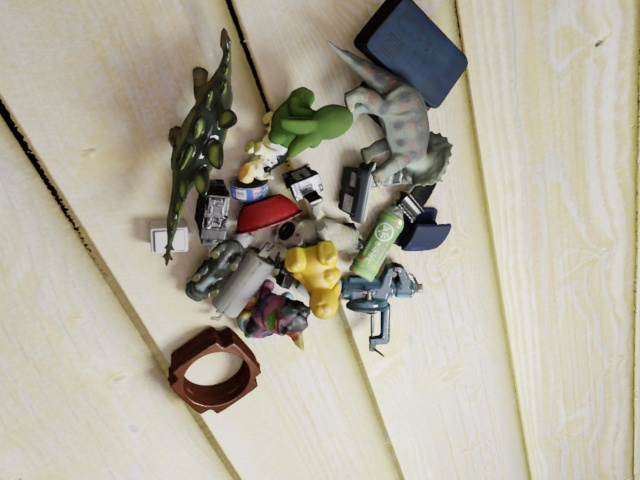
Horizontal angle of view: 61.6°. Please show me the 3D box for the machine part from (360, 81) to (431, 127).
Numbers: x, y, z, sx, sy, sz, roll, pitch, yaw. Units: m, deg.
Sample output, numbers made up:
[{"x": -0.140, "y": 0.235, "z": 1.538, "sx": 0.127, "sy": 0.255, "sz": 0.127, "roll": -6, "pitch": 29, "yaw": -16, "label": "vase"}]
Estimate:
[{"x": 0.177, "y": -0.337, "z": 1.232, "sx": 0.179, "sy": 0.056, "sz": 0.179, "roll": -9, "pitch": 119, "yaw": -16, "label": "machine part"}]

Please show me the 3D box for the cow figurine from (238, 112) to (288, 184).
[{"x": -0.111, "y": -0.189, "z": 1.189, "sx": 0.098, "sy": 0.068, "sz": 0.167, "roll": 28, "pitch": 94, "yaw": -37, "label": "cow figurine"}]

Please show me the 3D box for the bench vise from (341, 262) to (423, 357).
[{"x": 0.165, "y": 0.181, "z": 1.440, "sx": 0.224, "sy": 0.129, "sz": 0.240, "roll": -2, "pitch": 99, "yaw": -11, "label": "bench vise"}]

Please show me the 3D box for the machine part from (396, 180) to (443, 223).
[{"x": 0.250, "y": -0.118, "z": 1.355, "sx": 0.084, "sy": 0.039, "sz": 0.139, "roll": 44, "pitch": 76, "yaw": -20, "label": "machine part"}]

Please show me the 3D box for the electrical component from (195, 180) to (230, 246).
[{"x": -0.240, "y": -0.057, "z": 1.188, "sx": 0.058, "sy": 0.115, "sz": 0.134, "roll": 5, "pitch": 112, "yaw": -20, "label": "electrical component"}]

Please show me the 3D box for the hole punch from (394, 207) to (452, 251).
[{"x": 0.272, "y": -0.017, "z": 1.411, "sx": 0.142, "sy": 0.092, "sz": 0.115, "roll": -4, "pitch": 120, "yaw": -22, "label": "hole punch"}]

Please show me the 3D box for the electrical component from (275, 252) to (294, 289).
[{"x": -0.090, "y": 0.076, "z": 1.323, "sx": 0.045, "sy": 0.102, "sz": 0.078, "roll": 20, "pitch": 98, "yaw": -23, "label": "electrical component"}]

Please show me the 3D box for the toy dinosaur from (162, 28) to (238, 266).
[{"x": -0.247, "y": -0.182, "z": 1.075, "sx": 0.105, "sy": 0.199, "sz": 0.470, "roll": 12, "pitch": 109, "yaw": -21, "label": "toy dinosaur"}]

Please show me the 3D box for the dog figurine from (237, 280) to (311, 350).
[{"x": -0.110, "y": 0.203, "z": 1.307, "sx": 0.191, "sy": 0.219, "sz": 0.108, "roll": -44, "pitch": 118, "yaw": 5, "label": "dog figurine"}]

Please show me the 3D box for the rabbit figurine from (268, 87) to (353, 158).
[{"x": -0.020, "y": -0.239, "z": 1.082, "sx": 0.159, "sy": 0.170, "sz": 0.121, "roll": -36, "pitch": 118, "yaw": -38, "label": "rabbit figurine"}]

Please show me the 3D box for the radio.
[{"x": 0.197, "y": -0.394, "z": 1.133, "sx": 0.229, "sy": 0.073, "sz": 0.131, "roll": 31, "pitch": 102, "yaw": -32, "label": "radio"}]

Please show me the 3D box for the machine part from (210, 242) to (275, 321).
[{"x": -0.186, "y": 0.105, "z": 1.312, "sx": 0.079, "sy": 0.079, "sz": 0.243, "roll": 30, "pitch": 102, "yaw": -30, "label": "machine part"}]

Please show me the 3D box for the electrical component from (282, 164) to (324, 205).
[{"x": -0.034, "y": -0.123, "z": 1.227, "sx": 0.075, "sy": 0.119, "sz": 0.047, "roll": -22, "pitch": 121, "yaw": -5, "label": "electrical component"}]

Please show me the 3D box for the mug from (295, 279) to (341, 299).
[{"x": -0.009, "y": 0.126, "z": 1.375, "sx": 0.107, "sy": 0.110, "sz": 0.080, "roll": 24, "pitch": 115, "yaw": -15, "label": "mug"}]

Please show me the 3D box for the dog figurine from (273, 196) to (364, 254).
[{"x": -0.001, "y": -0.001, "z": 1.323, "sx": 0.172, "sy": 0.121, "sz": 0.190, "roll": -14, "pitch": 148, "yaw": 27, "label": "dog figurine"}]

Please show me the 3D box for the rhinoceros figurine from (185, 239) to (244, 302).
[{"x": -0.253, "y": 0.073, "z": 1.253, "sx": 0.073, "sy": 0.112, "sz": 0.190, "roll": 34, "pitch": 113, "yaw": -17, "label": "rhinoceros figurine"}]

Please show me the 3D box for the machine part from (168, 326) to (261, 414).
[{"x": -0.273, "y": 0.336, "z": 1.393, "sx": 0.201, "sy": 0.087, "sz": 0.201, "roll": -35, "pitch": 120, "yaw": -1, "label": "machine part"}]

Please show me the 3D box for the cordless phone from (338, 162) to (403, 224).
[{"x": 0.144, "y": -0.121, "z": 1.322, "sx": 0.184, "sy": 0.089, "sz": 0.146, "roll": -9, "pitch": 117, "yaw": -37, "label": "cordless phone"}]

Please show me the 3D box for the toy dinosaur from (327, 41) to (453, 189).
[{"x": 0.164, "y": -0.253, "z": 1.136, "sx": 0.192, "sy": 0.131, "sz": 0.404, "roll": -23, "pitch": 126, "yaw": 1, "label": "toy dinosaur"}]

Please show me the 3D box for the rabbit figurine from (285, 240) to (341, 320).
[{"x": -0.005, "y": 0.105, "z": 1.247, "sx": 0.122, "sy": 0.173, "sz": 0.162, "roll": -14, "pitch": 157, "yaw": 0, "label": "rabbit figurine"}]
